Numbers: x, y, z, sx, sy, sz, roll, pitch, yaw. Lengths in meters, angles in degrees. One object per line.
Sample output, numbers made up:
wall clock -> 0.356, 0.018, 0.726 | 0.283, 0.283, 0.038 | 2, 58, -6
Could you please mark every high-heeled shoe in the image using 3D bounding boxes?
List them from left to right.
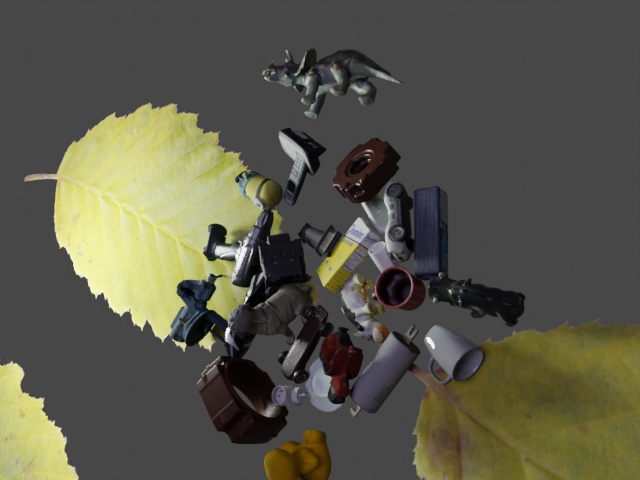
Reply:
high-heeled shoe -> -0.171, 0.195, 1.399 | 0.145, 0.086, 0.249 | -34, 39, 43

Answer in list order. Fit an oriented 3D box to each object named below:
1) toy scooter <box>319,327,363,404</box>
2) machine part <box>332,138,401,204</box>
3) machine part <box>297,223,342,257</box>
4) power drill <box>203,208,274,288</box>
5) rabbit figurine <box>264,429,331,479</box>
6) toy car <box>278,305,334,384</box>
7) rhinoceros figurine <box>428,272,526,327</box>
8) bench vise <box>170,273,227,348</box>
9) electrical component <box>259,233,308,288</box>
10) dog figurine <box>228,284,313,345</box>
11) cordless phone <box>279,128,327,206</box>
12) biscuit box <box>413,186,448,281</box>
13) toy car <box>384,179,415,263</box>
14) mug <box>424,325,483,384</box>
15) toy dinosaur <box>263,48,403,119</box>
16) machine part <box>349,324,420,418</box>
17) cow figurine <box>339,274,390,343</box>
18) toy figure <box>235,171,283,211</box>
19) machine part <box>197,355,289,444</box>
toy scooter -> 0.049, 0.257, 1.191 | 0.184, 0.075, 0.135 | -97, 22, -56
machine part -> 0.109, -0.171, 1.301 | 0.179, 0.056, 0.179 | -32, 32, 23
machine part -> -0.003, -0.004, 1.367 | 0.139, 0.039, 0.084 | 19, 81, 51
power drill -> -0.229, 0.008, 1.521 | 0.208, 0.086, 0.232 | 15, 92, 32
rabbit figurine -> -0.060, 0.506, 1.181 | 0.122, 0.173, 0.162 | -23, 59, 24
toy car -> -0.032, 0.254, 1.314 | 0.089, 0.053, 0.202 | 39, 104, 48
rhinoceros figurine -> 0.310, 0.118, 1.071 | 0.191, 0.112, 0.073 | 13, 86, 30
bench vise -> -0.306, 0.218, 1.493 | 0.241, 0.128, 0.223 | 34, 87, 18
electrical component -> -0.098, 0.050, 1.389 | 0.115, 0.058, 0.134 | -10, 65, -11
dog figurine -> -0.121, 0.167, 1.320 | 0.121, 0.190, 0.172 | 20, 87, 38
cordless phone -> -0.073, -0.199, 1.482 | 0.147, 0.088, 0.184 | 43, 121, 37
biscuit box -> 0.246, -0.013, 1.190 | 0.063, 0.059, 0.202 | -7, 71, 33
toy car -> 0.180, -0.047, 1.223 | 0.056, 0.073, 0.202 | -17, 55, 27
mug -> 0.261, 0.232, 1.096 | 0.109, 0.080, 0.107 | -61, 39, 14
toy dinosaur -> 0.047, -0.448, 1.446 | 0.405, 0.131, 0.192 | -2, 75, 30
machine part -> 0.139, 0.286, 1.163 | 0.079, 0.079, 0.243 | 41, 100, 37
cow figurine -> 0.096, 0.171, 1.237 | 0.098, 0.068, 0.167 | -38, 53, 28
toy figure -> -0.176, -0.149, 1.525 | 0.180, 0.082, 0.089 | 43, 122, 45
machine part -> -0.181, 0.379, 1.288 | 0.087, 0.201, 0.201 | -46, 54, 13
